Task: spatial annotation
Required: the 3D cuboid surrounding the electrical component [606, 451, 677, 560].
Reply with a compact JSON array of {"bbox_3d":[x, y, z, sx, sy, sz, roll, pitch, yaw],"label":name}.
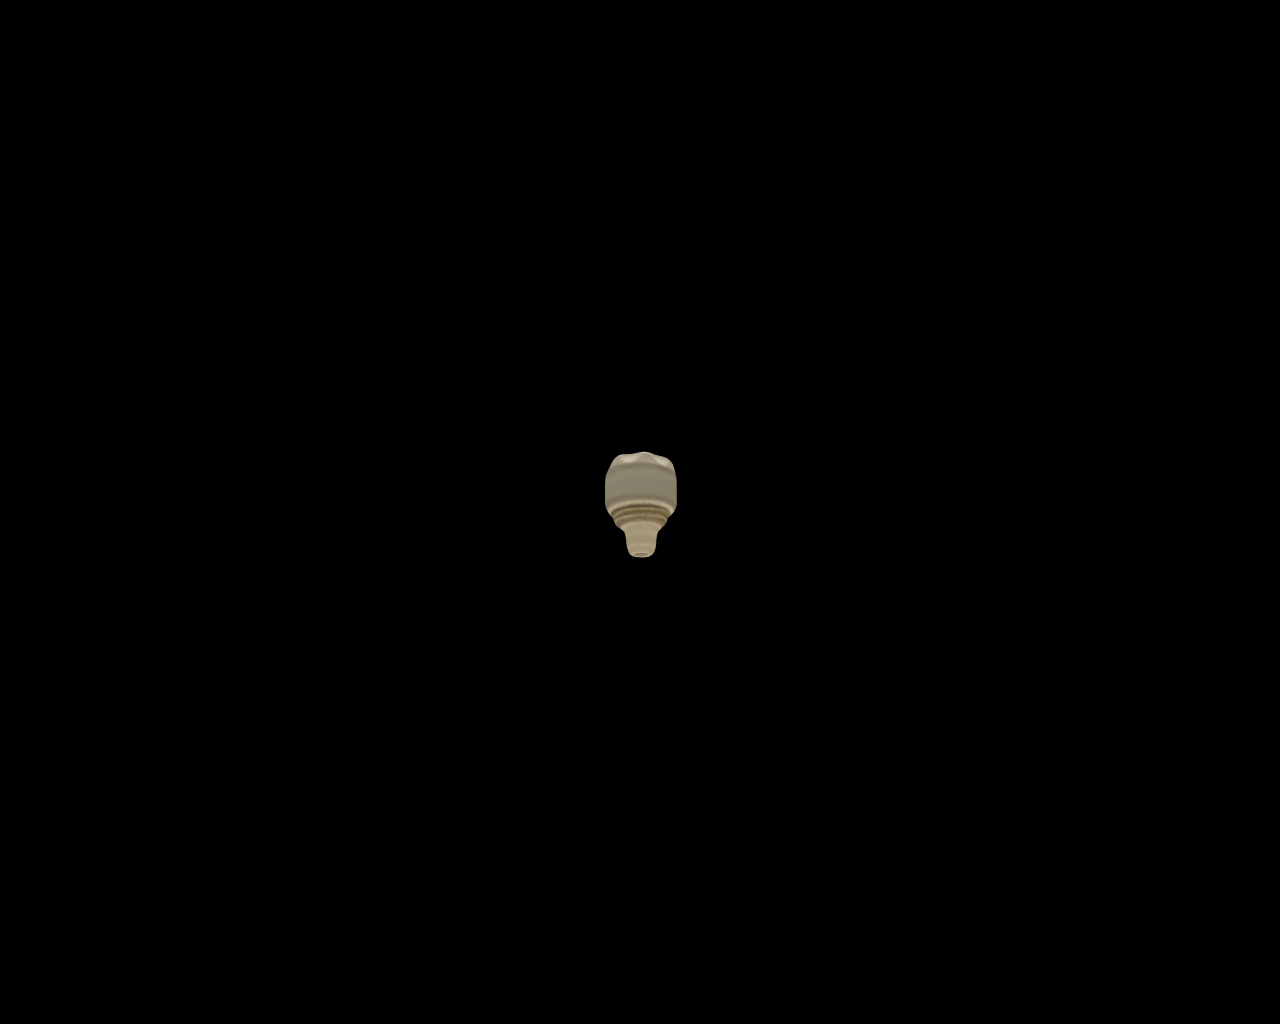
[{"bbox_3d":[0.001,-0.003,0.650,0.043,0.062,0.043,0,-18,0],"label":"electrical component"}]
